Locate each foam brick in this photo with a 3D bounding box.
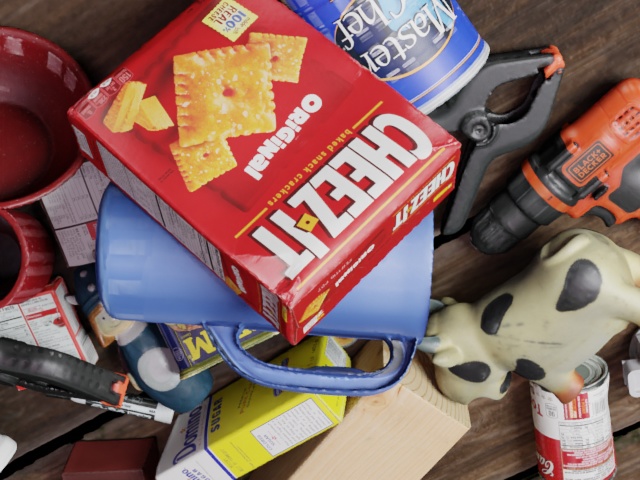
[{"bbox_3d":[-0.189,0.218,0.980,0.078,0.051,0.053,-4,115,5],"label":"foam brick"}]

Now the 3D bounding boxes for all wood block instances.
[{"bbox_3d":[0.028,0.186,0.931,0.090,0.090,0.206,34,111,-11],"label":"wood block"}]

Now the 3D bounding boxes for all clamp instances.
[{"bbox_3d":[0.124,-0.081,0.834,0.172,0.039,0.120,-30,119,20],"label":"clamp"},{"bbox_3d":[-0.260,0.096,0.866,0.210,0.165,0.036,15,71,-8],"label":"clamp"}]

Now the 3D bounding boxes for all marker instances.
[{"bbox_3d":[-0.192,0.144,0.966,0.121,0.020,0.020,13,114,-3],"label":"marker"}]

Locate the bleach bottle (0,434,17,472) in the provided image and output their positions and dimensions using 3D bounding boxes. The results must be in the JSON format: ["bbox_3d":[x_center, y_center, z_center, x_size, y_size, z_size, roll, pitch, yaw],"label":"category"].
[{"bbox_3d":[-0.391,0.133,0.935,0.250,0.068,0.103,42,149,-13],"label":"bleach bottle"}]

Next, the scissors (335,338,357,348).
[{"bbox_3d":[-0.006,0.001,0.890,0.096,0.016,0.202,-5,114,6],"label":"scissors"}]

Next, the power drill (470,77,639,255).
[{"bbox_3d":[0.238,-0.010,0.845,0.187,0.057,0.185,39,117,-14],"label":"power drill"}]

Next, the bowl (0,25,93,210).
[{"bbox_3d":[-0.251,-0.083,0.818,0.162,0.162,0.055,14,153,-3],"label":"bowl"}]

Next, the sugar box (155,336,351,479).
[{"bbox_3d":[-0.057,0.152,0.910,0.176,0.093,0.048,-30,110,21],"label":"sugar box"}]

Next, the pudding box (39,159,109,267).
[{"bbox_3d":[-0.168,-0.033,0.873,0.113,0.039,0.090,-14,111,9],"label":"pudding box"}]

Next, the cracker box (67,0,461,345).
[{"bbox_3d":[-0.038,-0.063,0.721,0.214,0.072,0.164,40,72,18],"label":"cracker box"}]

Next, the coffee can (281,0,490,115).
[{"bbox_3d":[0.041,-0.163,0.765,0.103,0.102,0.140,-33,108,17],"label":"coffee can"}]

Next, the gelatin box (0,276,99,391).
[{"bbox_3d":[-0.246,0.082,0.935,0.073,0.030,0.089,-15,112,11],"label":"gelatin box"}]

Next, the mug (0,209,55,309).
[{"bbox_3d":[-0.269,0.003,0.865,0.093,0.081,0.117,-14,88,6],"label":"mug"}]

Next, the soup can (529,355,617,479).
[{"bbox_3d":[0.217,0.155,0.916,0.068,0.068,0.102,-7,113,7],"label":"soup can"}]

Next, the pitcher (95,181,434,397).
[{"bbox_3d":[-0.038,0.019,0.791,0.243,0.149,0.145,1,121,-1],"label":"pitcher"}]

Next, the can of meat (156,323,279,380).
[{"bbox_3d":[-0.087,0.055,0.881,0.102,0.057,0.084,-26,91,-1],"label":"can of meat"}]
